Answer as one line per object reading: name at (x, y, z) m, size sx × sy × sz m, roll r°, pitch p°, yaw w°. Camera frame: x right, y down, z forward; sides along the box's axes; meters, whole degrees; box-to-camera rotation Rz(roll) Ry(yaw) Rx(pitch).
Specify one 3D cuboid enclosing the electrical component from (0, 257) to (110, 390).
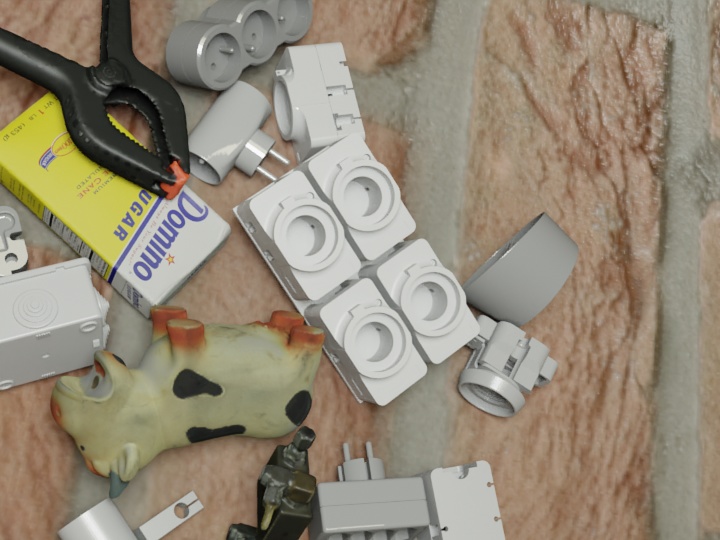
electrical component at (-0.230, 0.041, 0.768) m, size 0.100 × 0.099 × 0.048 m, roll -15°, pitch 67°, yaw -19°

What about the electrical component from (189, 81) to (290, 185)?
electrical component at (-0.095, -0.102, 0.877) m, size 0.079 × 0.043 × 0.077 m, roll 34°, pitch 68°, yaw -5°

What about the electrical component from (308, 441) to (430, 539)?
electrical component at (0.003, 0.168, 0.827) m, size 0.083 × 0.047 × 0.075 m, roll 0°, pitch 61°, yaw -16°

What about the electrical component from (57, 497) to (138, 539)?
electrical component at (-0.174, 0.208, 0.764) m, size 0.043 × 0.043 × 0.081 m, roll -33°, pitch 85°, yaw -22°

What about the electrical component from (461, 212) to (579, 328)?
electrical component at (0.130, -0.002, 0.886) m, size 0.064 × 0.099 × 0.099 m, roll 37°, pitch 68°, yaw -10°

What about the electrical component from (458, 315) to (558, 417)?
electrical component at (0.115, 0.082, 0.878) m, size 0.078 × 0.058 × 0.057 m, roll 33°, pitch 65°, yaw -5°

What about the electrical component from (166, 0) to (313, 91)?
electrical component at (-0.110, -0.199, 0.893) m, size 0.138 × 0.074 × 0.052 m, roll -42°, pitch 133°, yaw -35°

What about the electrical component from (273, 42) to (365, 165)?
electrical component at (-0.038, -0.138, 0.900) m, size 0.056 × 0.050 × 0.089 m, roll -10°, pitch 78°, yaw -19°

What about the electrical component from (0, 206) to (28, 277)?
electrical component at (-0.275, -0.012, 0.791) m, size 0.058 × 0.057 × 0.078 m, roll -13°, pitch 79°, yaw -19°

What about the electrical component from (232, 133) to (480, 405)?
electrical component at (0.000, 0.000, 0.840) m, size 0.105 × 0.060 × 0.186 m, roll -35°, pitch 99°, yaw -16°

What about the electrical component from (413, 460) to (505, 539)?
electrical component at (0.076, 0.198, 0.834) m, size 0.050 × 0.056 × 0.089 m, roll -6°, pitch 76°, yaw -18°
